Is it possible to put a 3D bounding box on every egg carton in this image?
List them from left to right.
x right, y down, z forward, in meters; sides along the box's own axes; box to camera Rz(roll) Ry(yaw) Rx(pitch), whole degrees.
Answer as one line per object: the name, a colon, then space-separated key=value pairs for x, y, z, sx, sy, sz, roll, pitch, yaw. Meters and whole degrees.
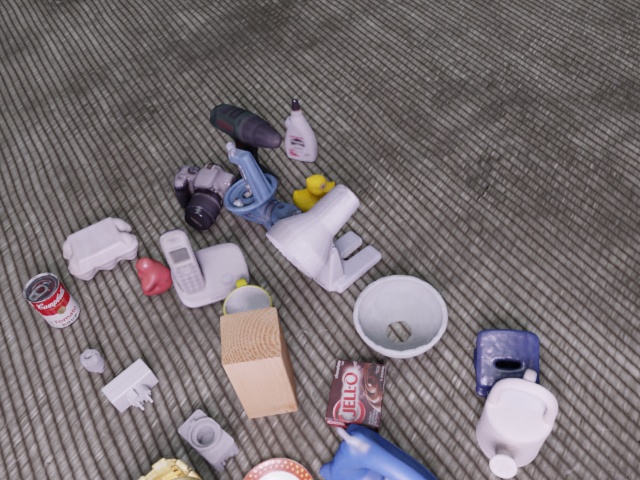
egg carton: x=-0.468 y=0.017 z=1.223 sx=0.150 sy=0.069 sz=0.107 roll=-29 pitch=54 yaw=-15

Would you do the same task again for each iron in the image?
iron: x=0.125 y=0.361 z=0.838 sx=0.257 sy=0.142 sz=0.119 roll=25 pitch=59 yaw=24

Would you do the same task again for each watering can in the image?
watering can: x=0.297 y=0.270 z=0.857 sx=0.101 sy=0.194 sz=0.173 roll=0 pitch=52 yaw=7

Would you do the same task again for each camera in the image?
camera: x=-0.265 y=-0.099 z=1.271 sx=0.143 sy=0.101 sz=0.137 roll=9 pitch=53 yaw=13

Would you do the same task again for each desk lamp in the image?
desk lamp: x=0.010 y=0.004 z=1.087 sx=0.203 sy=0.214 sz=0.117 roll=-38 pitch=57 yaw=-22

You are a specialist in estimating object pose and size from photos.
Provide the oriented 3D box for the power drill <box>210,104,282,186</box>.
power drill: x=-0.150 y=-0.201 z=1.270 sx=0.076 sy=0.209 sz=0.228 roll=-40 pitch=58 yaw=-22

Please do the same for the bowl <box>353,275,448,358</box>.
bowl: x=0.146 y=0.150 z=1.045 sx=0.167 sy=0.075 sz=0.167 roll=-3 pitch=52 yaw=4

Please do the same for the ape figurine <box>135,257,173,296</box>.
ape figurine: x=-0.342 y=0.066 z=1.155 sx=0.076 sy=0.092 sz=0.078 roll=5 pitch=53 yaw=11

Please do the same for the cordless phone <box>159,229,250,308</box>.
cordless phone: x=-0.222 y=0.039 z=1.104 sx=0.148 sy=0.185 sz=0.094 roll=-21 pitch=52 yaw=-9

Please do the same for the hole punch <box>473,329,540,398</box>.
hole punch: x=0.317 y=0.211 z=0.967 sx=0.108 sy=0.091 sz=0.101 roll=1 pitch=52 yaw=8

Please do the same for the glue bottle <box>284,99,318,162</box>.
glue bottle: x=-0.050 y=-0.256 z=1.324 sx=0.078 sy=0.173 sz=0.037 roll=9 pitch=54 yaw=14

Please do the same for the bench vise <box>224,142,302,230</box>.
bench vise: x=-0.113 y=-0.104 z=1.182 sx=0.207 sy=0.220 sz=0.121 roll=11 pitch=54 yaw=15

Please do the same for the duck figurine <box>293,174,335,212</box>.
duck figurine: x=-0.011 y=-0.107 z=1.258 sx=0.104 sy=0.086 sz=0.077 roll=0 pitch=52 yaw=6
